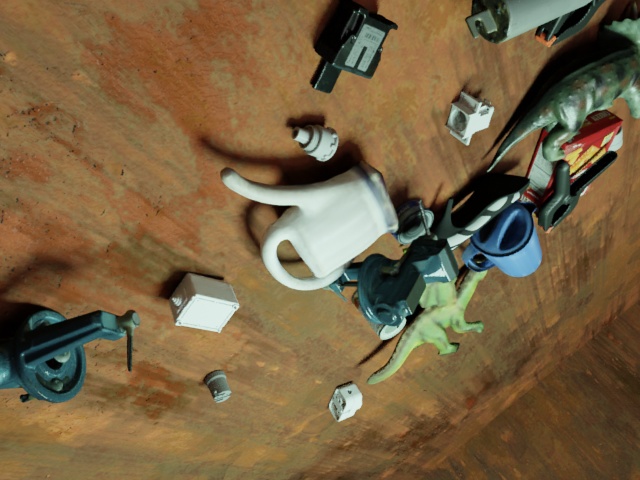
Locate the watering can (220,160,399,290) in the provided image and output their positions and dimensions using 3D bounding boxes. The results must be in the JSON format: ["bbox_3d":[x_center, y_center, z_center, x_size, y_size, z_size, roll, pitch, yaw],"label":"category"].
[{"bbox_3d":[0.002,-0.038,0.764,0.225,0.106,0.340,-35,145,-6],"label":"watering can"}]

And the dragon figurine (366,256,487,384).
[{"bbox_3d":[0.258,0.176,1.243,0.413,0.124,0.238,-32,125,-12],"label":"dragon figurine"}]
